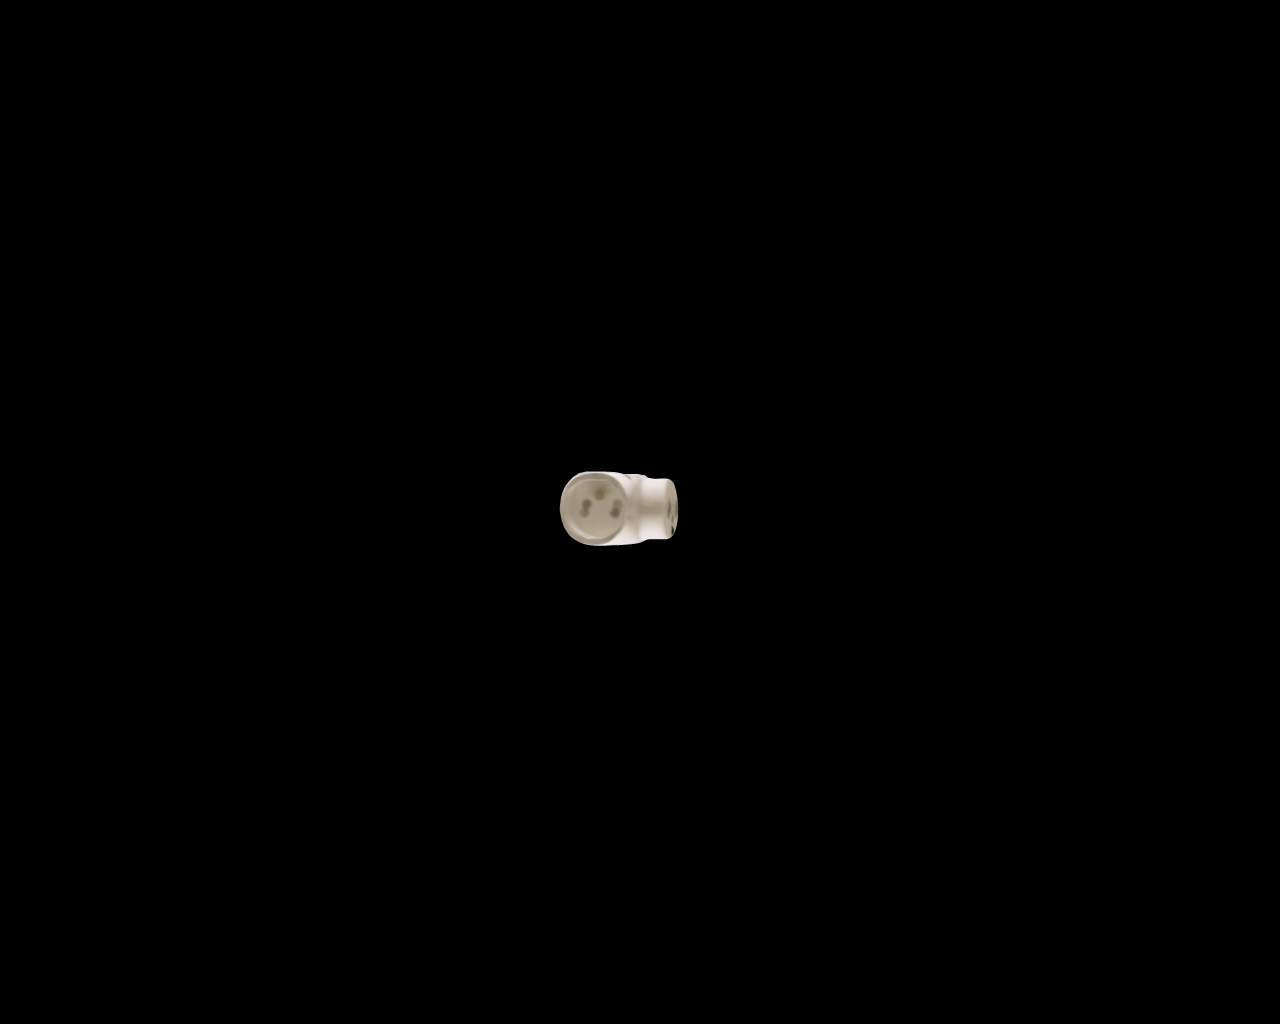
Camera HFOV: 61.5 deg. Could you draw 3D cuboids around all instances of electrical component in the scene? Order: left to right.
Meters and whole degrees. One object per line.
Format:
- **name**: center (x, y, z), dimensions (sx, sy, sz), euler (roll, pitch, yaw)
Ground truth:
- **electrical component**: center (0.001, -0.003, 0.650), dimensions (0.079, 0.044, 0.077), euler (0, 0, 15)
